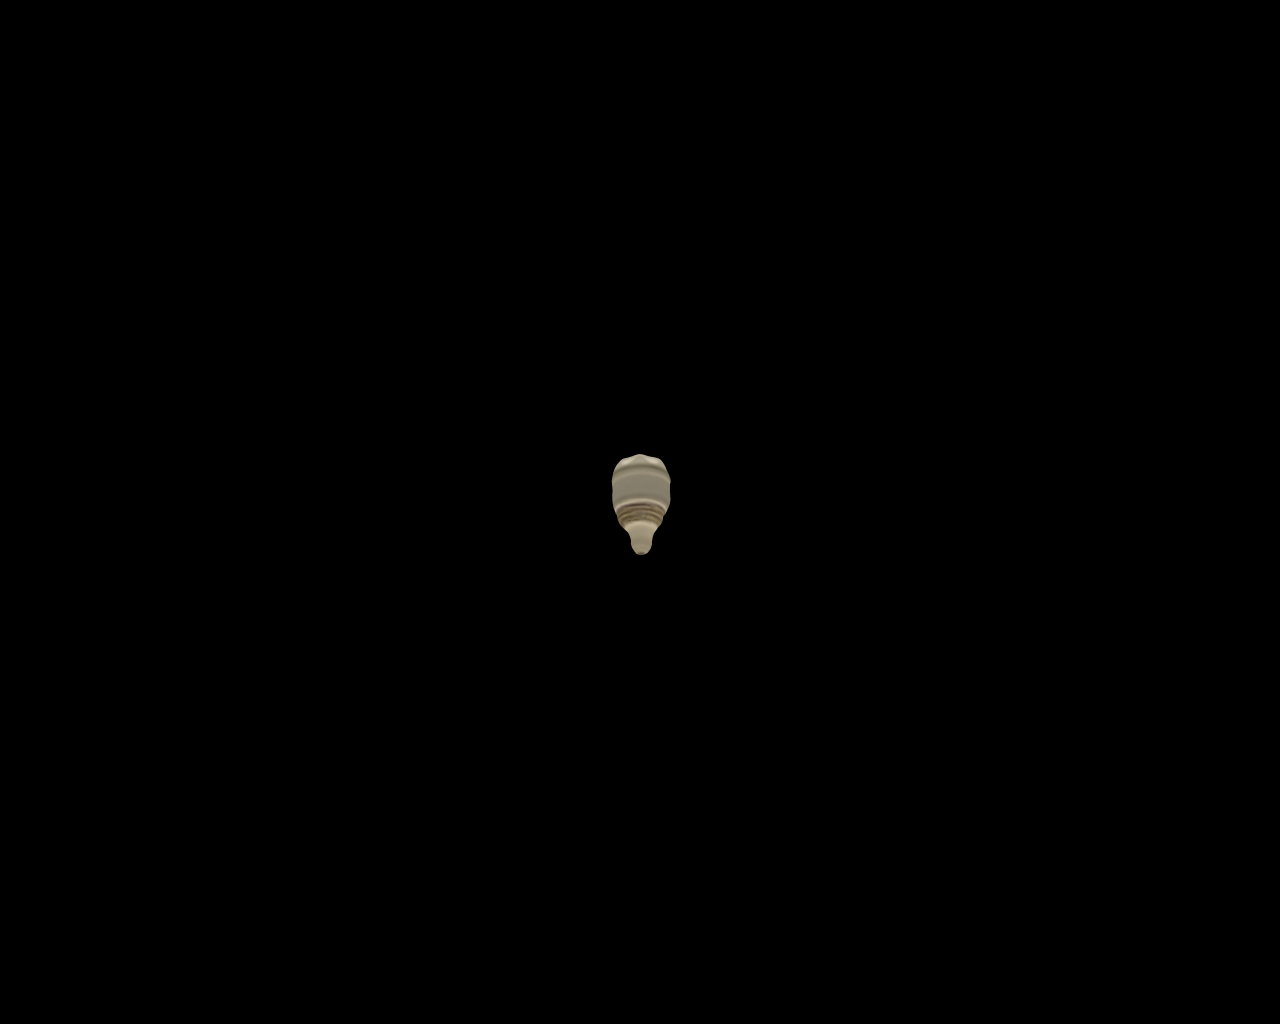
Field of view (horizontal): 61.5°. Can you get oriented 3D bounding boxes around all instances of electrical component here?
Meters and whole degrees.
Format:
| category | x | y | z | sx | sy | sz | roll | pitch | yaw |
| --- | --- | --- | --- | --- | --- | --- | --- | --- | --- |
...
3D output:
| category | x | y | z | sx | sy | sz | roll | pitch | yaw |
| --- | --- | --- | --- | --- | --- | --- | --- | --- | --- |
| electrical component | 0.001 | -0.003 | 0.650 | 0.035 | 0.061 | 0.035 | 0 | -24 | 0 |
